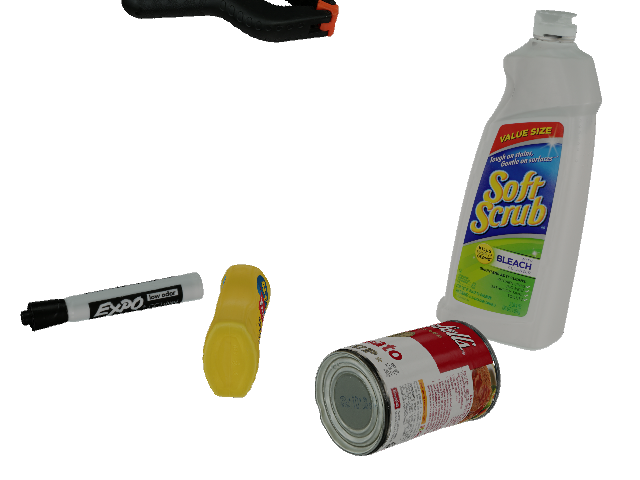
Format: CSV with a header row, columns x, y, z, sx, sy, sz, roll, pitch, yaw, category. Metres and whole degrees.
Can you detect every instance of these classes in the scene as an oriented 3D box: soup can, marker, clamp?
x,y,z,sx,sy,sz,roll,pitch,yaw,category
0.055,0.092,0.677,0.102,0.068,0.069,-9,6,-39,soup can
-0.137,0.040,0.708,0.120,0.020,0.020,-10,4,-24,marker
-0.067,-0.215,0.877,0.171,0.120,0.039,13,-26,-5,clamp

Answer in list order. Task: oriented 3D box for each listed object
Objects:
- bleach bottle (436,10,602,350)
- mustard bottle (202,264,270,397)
x,y,z,sx,sy,sz,roll,pitch,yaw,category
0.154,-0.048,0.815,0.103,0.251,0.067,17,21,33,bleach bottle
-0.088,0.082,1.175,0.058,0.096,0.191,2,28,2,mustard bottle
